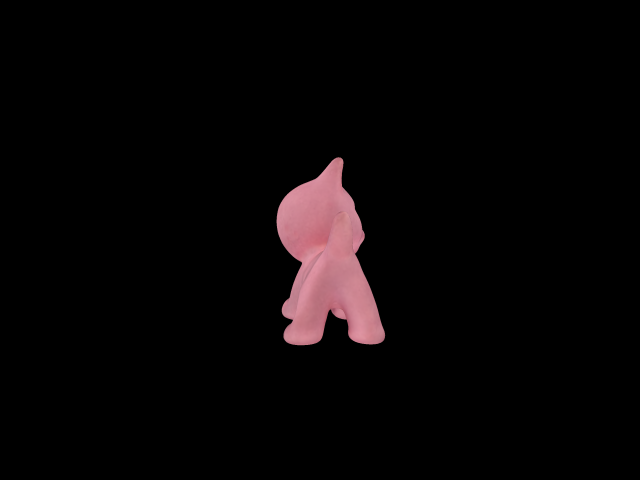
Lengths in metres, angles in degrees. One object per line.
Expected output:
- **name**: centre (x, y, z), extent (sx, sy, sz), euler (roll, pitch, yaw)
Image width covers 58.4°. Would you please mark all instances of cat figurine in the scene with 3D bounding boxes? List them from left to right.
- **cat figurine**: centre (0.004, 0.001, 0.400), extent (0.067, 0.118, 0.127), euler (-1, 7, -9)
